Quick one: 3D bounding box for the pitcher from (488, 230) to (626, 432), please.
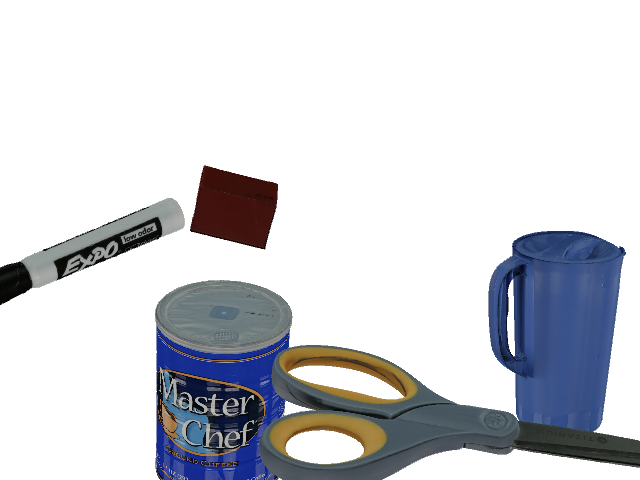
[{"bbox_3d":[0.291,0.117,1.322,0.149,0.243,0.144,5,18,19],"label":"pitcher"}]

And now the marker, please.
[{"bbox_3d":[-0.127,0.006,0.567,0.120,0.020,0.020,-25,14,-31],"label":"marker"}]

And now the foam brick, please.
[{"bbox_3d":[-0.085,-0.032,1.048,0.078,0.051,0.053,14,27,-7],"label":"foam brick"}]

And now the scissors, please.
[{"bbox_3d":[0.061,0.091,0.459,0.202,0.016,0.096,16,34,23],"label":"scissors"}]

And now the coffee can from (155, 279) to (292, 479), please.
[{"bbox_3d":[-0.077,0.116,0.827,0.103,0.140,0.103,3,25,-2],"label":"coffee can"}]
